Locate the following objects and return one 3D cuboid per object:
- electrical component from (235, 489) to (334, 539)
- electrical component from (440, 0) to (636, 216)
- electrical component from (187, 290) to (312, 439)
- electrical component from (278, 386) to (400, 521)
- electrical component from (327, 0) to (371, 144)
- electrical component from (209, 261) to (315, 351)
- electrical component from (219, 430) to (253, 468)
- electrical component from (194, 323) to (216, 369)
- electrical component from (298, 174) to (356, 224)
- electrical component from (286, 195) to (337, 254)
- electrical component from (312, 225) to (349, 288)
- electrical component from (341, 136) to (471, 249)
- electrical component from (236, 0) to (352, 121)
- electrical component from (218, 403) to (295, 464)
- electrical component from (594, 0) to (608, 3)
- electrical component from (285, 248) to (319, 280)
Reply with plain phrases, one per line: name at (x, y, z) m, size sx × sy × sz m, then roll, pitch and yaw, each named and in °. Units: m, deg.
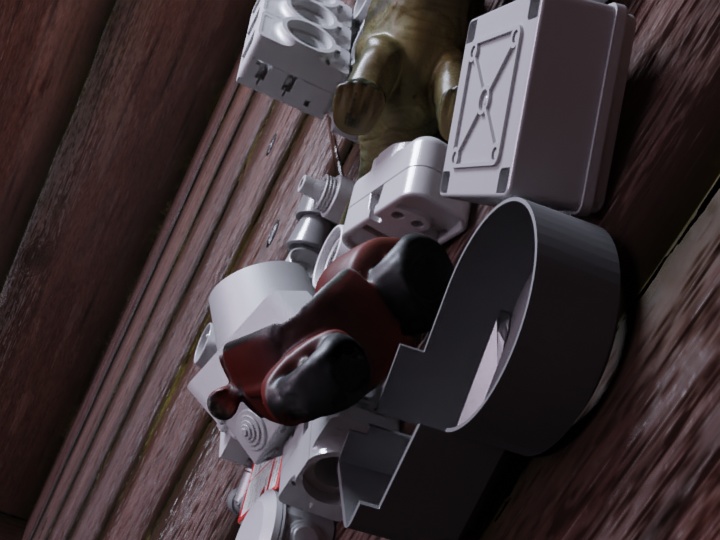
electrical component at (-0.056, 0.196, 0.743) m, size 0.080 × 0.051 × 0.080 m, roll -58°, pitch 18°, yaw 31°
electrical component at (0.093, -0.087, 0.586) m, size 0.109 × 0.056 × 0.108 m, roll -165°, pitch 85°, yaw -75°
electrical component at (-0.070, 0.075, 0.855) m, size 0.113 × 0.057 × 0.078 m, roll -47°, pitch -16°, yaw 14°
electrical component at (-0.014, 0.119, 0.711) m, size 0.089 × 0.050 × 0.055 m, roll -58°, pitch 17°, yaw 33°
electrical component at (0.017, -0.213, 1.051) m, size 0.105 × 0.060 × 0.186 m, roll -57°, pitch 19°, yaw 35°
electrical component at (-0.082, 0.038, 0.931) m, size 0.099 × 0.099 × 0.064 m, roll -51°, pitch 50°, yaw 46°
electrical component at (-0.088, 0.124, 0.944) m, size 0.089 × 0.056 × 0.050 m, roll -61°, pitch 16°, yaw 22°
electrical component at (-0.122, 0.096, 1.058) m, size 0.043 × 0.077 × 0.079 m, roll -59°, pitch 18°, yaw 28°
electrical component at (-0.026, -0.068, 0.992) m, size 0.048 × 0.062 × 0.048 m, roll -58°, pitch 18°, yaw 31°
electrical component at (-0.043, -0.042, 1.047) m, size 0.045 × 0.045 × 0.055 m, roll -35°, pitch 35°, yaw 63°
electrical component at (0.000, 0.000, 0.818) m, size 0.078 × 0.057 × 0.058 m, roll -60°, pitch 17°, yaw 27°
electrical component at (0.035, -0.049, 0.753) m, size 0.095 × 0.054 × 0.059 m, roll -31°, pitch 38°, yaw 49°
electrical component at (-0.059, -0.221, 1.028) m, size 0.061 × 0.089 × 0.150 m, roll -58°, pitch 18°, yaw 33°
electrical component at (-0.042, 0.087, 0.772) m, size 0.048 × 0.100 × 0.099 m, roll 49°, pitch 127°, yaw 24°
electrical component at (0.133, -0.178, 0.642) m, size 0.043 × 0.043 × 0.081 m, roll -66°, pitch 15°, yaw 4°
electrical component at (-0.064, 0.032, 1.012) m, size 0.077 × 0.044 × 0.079 m, roll -58°, pitch 18°, yaw 32°
